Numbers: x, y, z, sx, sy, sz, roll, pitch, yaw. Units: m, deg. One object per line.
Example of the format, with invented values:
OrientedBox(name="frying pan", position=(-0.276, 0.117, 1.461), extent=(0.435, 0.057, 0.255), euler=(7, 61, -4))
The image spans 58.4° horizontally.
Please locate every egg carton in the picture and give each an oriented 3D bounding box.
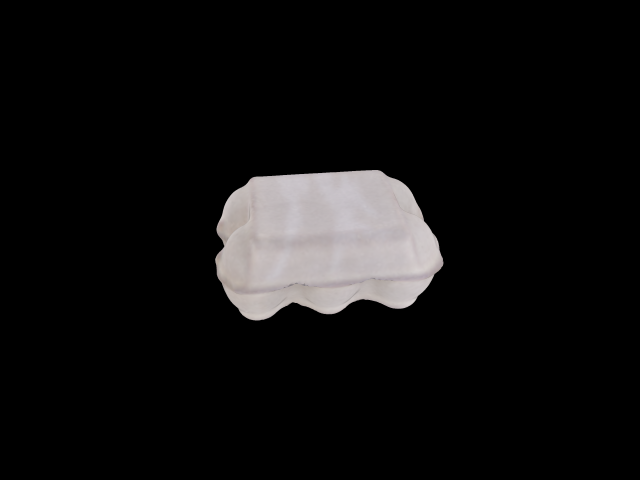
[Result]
OrientedBox(name="egg carton", position=(0.004, 0.001, 0.400), extent=(0.150, 0.069, 0.107), euler=(-5, 35, -7))
